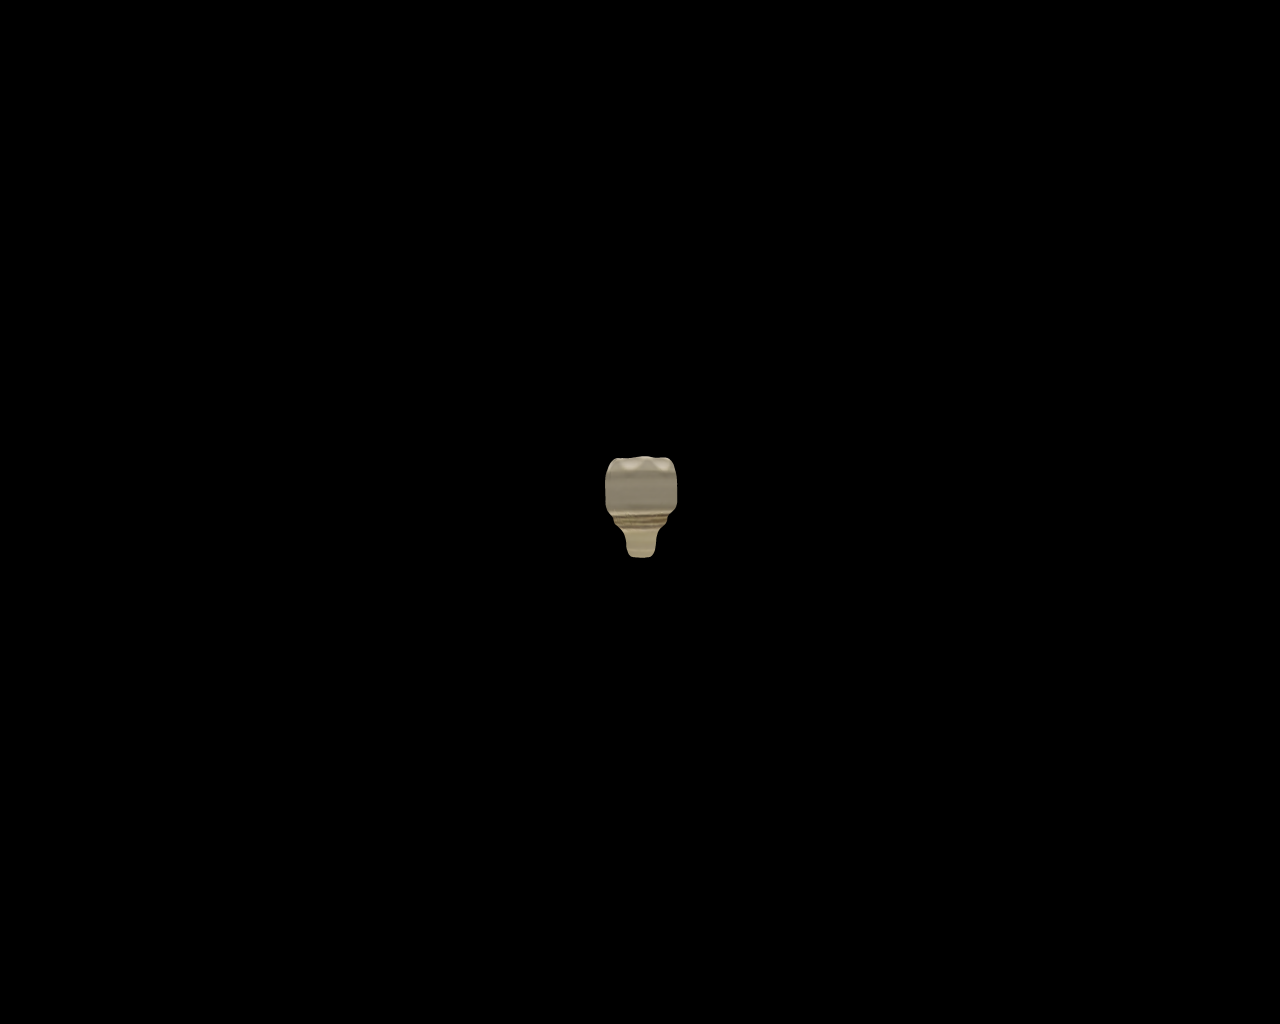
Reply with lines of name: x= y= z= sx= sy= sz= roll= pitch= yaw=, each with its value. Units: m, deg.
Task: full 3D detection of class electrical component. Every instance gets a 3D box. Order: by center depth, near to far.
electrical component: x=0.001 y=-0.003 z=0.650 sx=0.043 sy=0.062 sz=0.043 roll=0 pitch=0 yaw=0
